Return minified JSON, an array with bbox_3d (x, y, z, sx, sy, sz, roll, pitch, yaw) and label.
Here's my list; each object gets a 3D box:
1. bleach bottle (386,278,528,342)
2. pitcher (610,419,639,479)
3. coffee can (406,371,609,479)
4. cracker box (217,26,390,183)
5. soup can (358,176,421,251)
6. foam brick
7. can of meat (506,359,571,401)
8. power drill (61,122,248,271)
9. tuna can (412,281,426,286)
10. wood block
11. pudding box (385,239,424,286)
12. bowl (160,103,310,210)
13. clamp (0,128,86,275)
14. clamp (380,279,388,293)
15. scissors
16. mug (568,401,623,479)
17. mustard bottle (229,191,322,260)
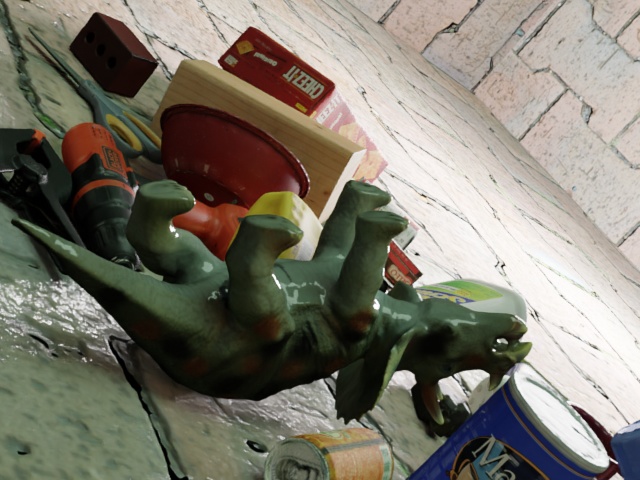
[{"bbox_3d":[0.097,0.085,1.072,0.103,0.068,0.250,19,16,42],"label":"bleach bottle"},{"bbox_3d":[0.385,0.281,1.025,0.243,0.149,0.145,67,13,10],"label":"pitcher"},{"bbox_3d":[0.147,0.190,0.865,0.102,0.140,0.103,37,17,-14],"label":"coffee can"},{"bbox_3d":[-0.016,-0.162,1.367,0.164,0.072,0.213,39,-5,31],"label":"cracker box"},{"bbox_3d":[0.069,-0.022,1.354,0.102,0.069,0.068,43,17,2],"label":"soup can"},{"bbox_3d":[-0.227,-0.204,1.175,0.078,0.053,0.051,48,18,22],"label":"foam brick"},{"bbox_3d":[0.240,0.192,1.220,0.102,0.057,0.083,43,19,7],"label":"can of meat"},{"bbox_3d":[-0.127,-0.009,0.899,0.187,0.057,0.184,29,24,-38],"label":"power drill"},{"bbox_3d":[0.132,0.090,1.270,0.086,0.034,0.086,38,17,-14],"label":"tuna can"},{"bbox_3d":[-0.066,-0.107,1.144,0.206,0.090,0.090,29,13,7],"label":"wood block"},{"bbox_3d":[0.077,0.017,1.264,0.090,0.039,0.113,50,2,0],"label":"pudding box"},{"bbox_3d":[-0.094,-0.062,1.030,0.162,0.055,0.162,22,-23,10],"label":"bowl"},{"bbox_3d":[-0.231,-0.046,0.795,0.120,0.039,0.171,38,12,-32],"label":"clamp"},{"bbox_3d":[-0.008,0.001,1.176,0.165,0.036,0.209,46,14,17],"label":"clamp"},{"bbox_3d":[-0.234,-0.143,1.072,0.201,0.016,0.096,40,17,-3],"label":"scissors"},{"bbox_3d":[0.275,0.240,1.130,0.117,0.082,0.093,40,17,-6],"label":"mug"},{"bbox_3d":[0.000,0.049,0.919,0.191,0.058,0.096,45,56,-38],"label":"mustard bottle"}]
